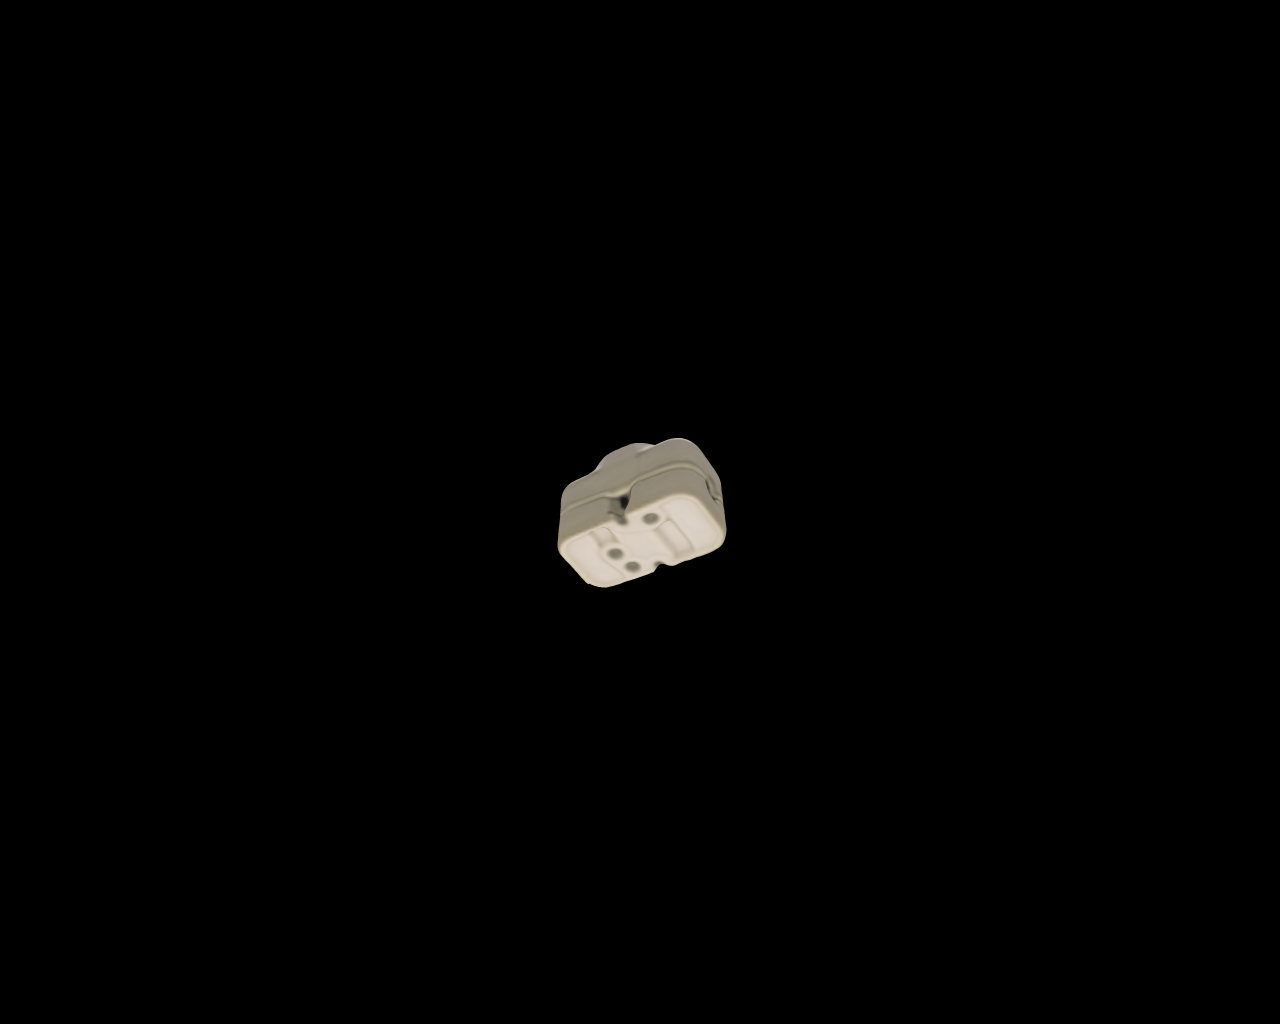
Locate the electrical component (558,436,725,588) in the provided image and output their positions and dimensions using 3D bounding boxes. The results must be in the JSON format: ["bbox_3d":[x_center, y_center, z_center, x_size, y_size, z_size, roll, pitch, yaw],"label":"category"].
[{"bbox_3d":[0.001,-0.003,0.650,0.095,0.059,0.053,-22,-49,21],"label":"electrical component"}]
